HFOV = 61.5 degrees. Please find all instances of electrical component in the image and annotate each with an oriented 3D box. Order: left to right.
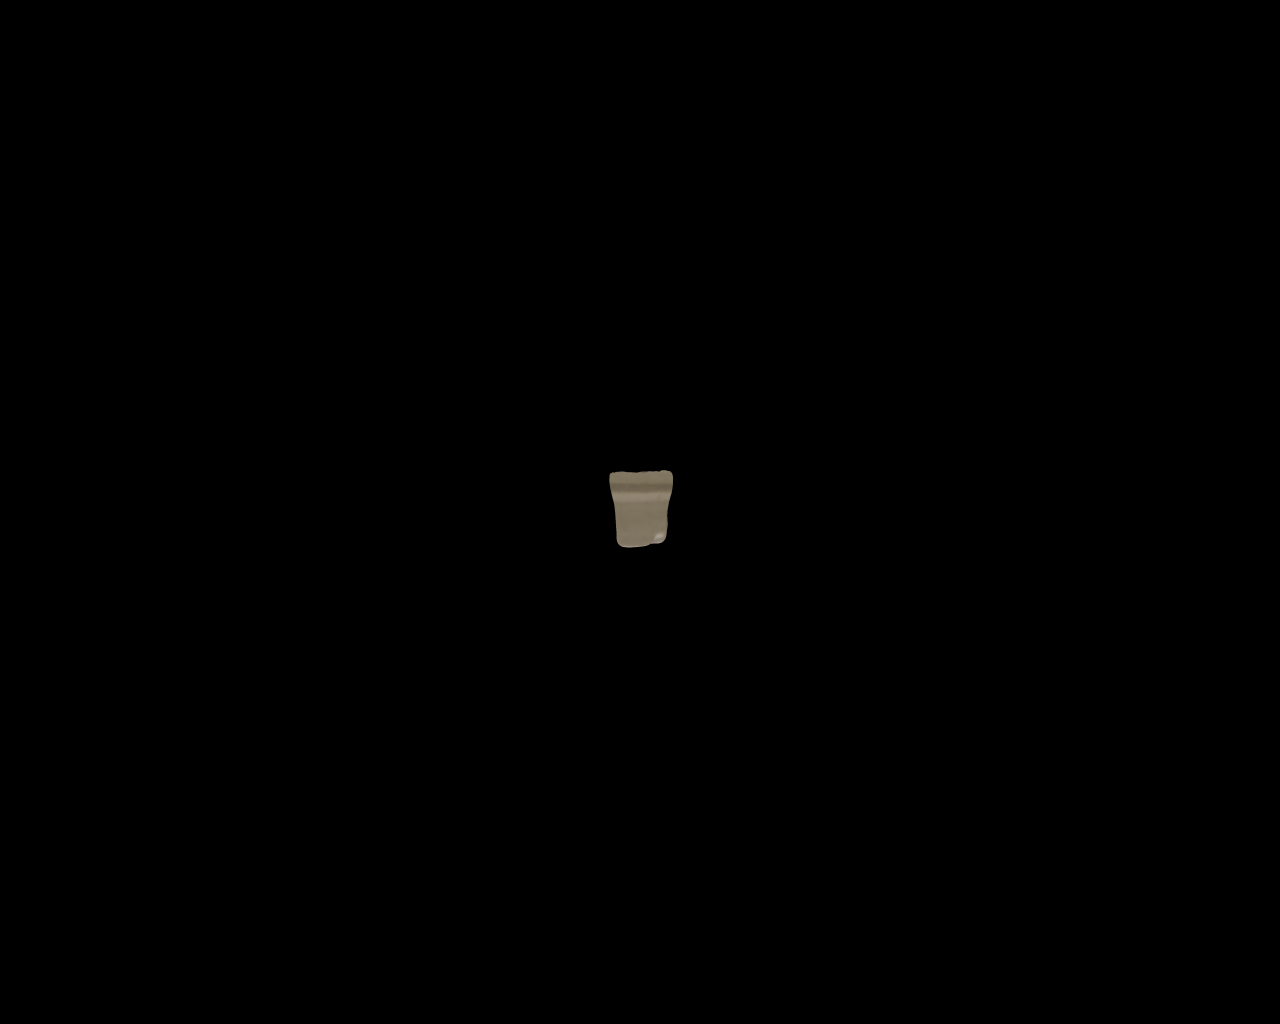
[{"bbox_3d":[0.001,-0.003,0.650,0.040,0.046,0.040,0,2,0],"label":"electrical component"}]
